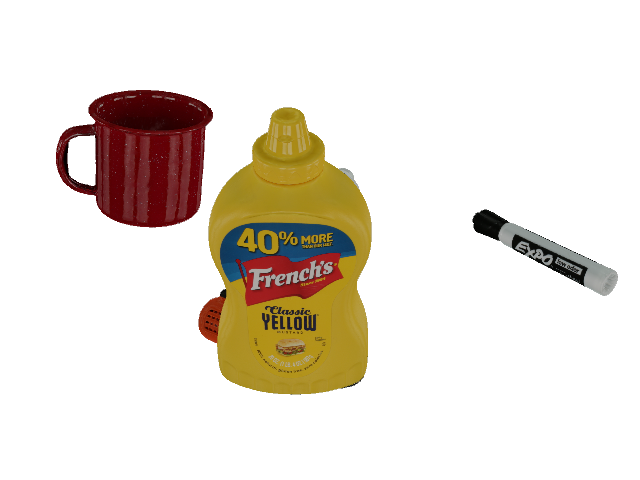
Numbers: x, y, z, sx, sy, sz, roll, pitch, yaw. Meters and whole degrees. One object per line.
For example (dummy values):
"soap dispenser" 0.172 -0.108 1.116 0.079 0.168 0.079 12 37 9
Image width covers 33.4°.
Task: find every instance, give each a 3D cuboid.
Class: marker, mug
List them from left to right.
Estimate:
"mug" -0.142 -0.061 0.816 0.117 0.081 0.093 -4 28 -19
"marker" 0.157 0.006 0.762 0.020 0.020 0.121 0 23 -45

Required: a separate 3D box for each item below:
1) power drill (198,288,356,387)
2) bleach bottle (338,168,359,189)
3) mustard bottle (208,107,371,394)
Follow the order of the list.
"power drill" -0.020 0.036 1.035 0.185 0.187 0.057 17 1 26
"bleach bottle" -0.019 -0.021 1.333 0.103 0.068 0.250 7 34 19
"mustard bottle" -0.018 0.007 0.639 0.096 0.192 0.058 2 37 3
